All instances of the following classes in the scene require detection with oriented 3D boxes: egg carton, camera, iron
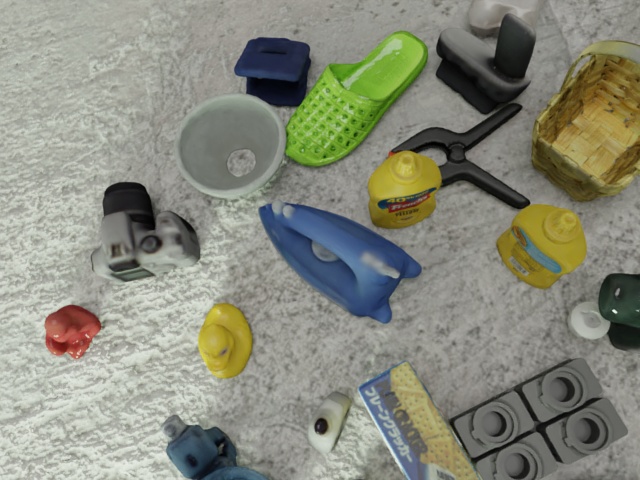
[{"bbox_3d":[0.298,-0.385,0.897,0.107,0.069,0.150,19,77,10],"label":"egg carton"},{"bbox_3d":[-0.263,-0.020,0.832,0.143,0.101,0.137,-14,74,2],"label":"camera"},{"bbox_3d":[0.007,0.003,0.779,0.258,0.141,0.119,31,80,13],"label":"iron"}]

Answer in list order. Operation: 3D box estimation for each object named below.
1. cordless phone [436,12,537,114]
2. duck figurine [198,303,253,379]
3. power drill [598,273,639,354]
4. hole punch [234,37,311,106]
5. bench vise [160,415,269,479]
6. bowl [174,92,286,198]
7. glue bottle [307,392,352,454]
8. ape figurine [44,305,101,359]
[{"bbox_3d":[0.239,-0.278,0.813,0.147,0.185,0.094,39,82,14],"label":"cordless phone"},{"bbox_3d":[-0.137,0.135,0.785,0.077,0.086,0.104,-4,74,4],"label":"duck figurine"},{"bbox_3d":[0.438,0.092,0.678,0.229,0.208,0.076,9,75,8],"label":"power drill"},{"bbox_3d":[-0.073,-0.274,0.890,0.108,0.091,0.101,7,75,7],"label":"hole punch"},{"bbox_3d":[-0.134,0.307,0.667,0.207,0.220,0.121,31,80,13],"label":"bench vise"},{"bbox_3d":[-0.129,-0.132,0.865,0.167,0.075,0.167,-1,74,5],"label":"bowl"},{"bbox_3d":[0.008,0.224,0.700,0.037,0.173,0.078,22,78,11],"label":"glue bottle"},{"bbox_3d":[-0.356,0.124,0.806,0.078,0.092,0.076,-17,73,1],"label":"ape figurine"}]
